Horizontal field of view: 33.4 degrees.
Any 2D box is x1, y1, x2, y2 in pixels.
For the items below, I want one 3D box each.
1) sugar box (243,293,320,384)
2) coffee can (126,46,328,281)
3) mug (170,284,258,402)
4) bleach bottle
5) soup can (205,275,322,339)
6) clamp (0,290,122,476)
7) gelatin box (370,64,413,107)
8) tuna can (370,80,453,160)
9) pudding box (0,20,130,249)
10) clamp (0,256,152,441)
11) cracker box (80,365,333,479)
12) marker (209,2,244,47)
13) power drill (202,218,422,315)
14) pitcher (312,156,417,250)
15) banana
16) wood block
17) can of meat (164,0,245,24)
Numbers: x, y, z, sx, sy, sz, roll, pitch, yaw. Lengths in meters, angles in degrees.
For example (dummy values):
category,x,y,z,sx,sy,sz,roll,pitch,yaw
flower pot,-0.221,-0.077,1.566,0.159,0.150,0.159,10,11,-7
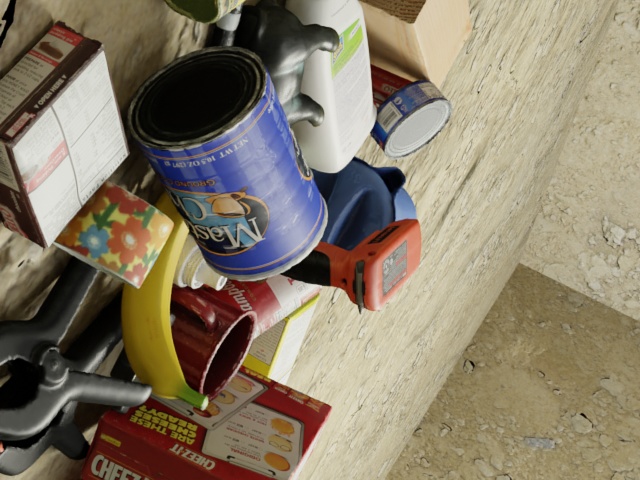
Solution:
category,x,y,z,sx,sy,sz,roll,pitch,yaw
sugar box,-0.061,0.141,1.292,0.093,0.048,0.176,-34,151,-61
coffee can,-0.063,-0.053,0.769,0.102,0.103,0.140,-55,142,-27
mug,-0.114,0.080,0.943,0.093,0.081,0.117,-55,163,-26
bleach bottle,0.008,-0.173,0.963,0.102,0.068,0.251,-59,162,-29
soup can,-0.056,0.050,1.047,0.102,0.068,0.068,-35,156,-15
clamp,-0.199,0.114,0.811,0.164,0.036,0.209,-66,168,7
gelatin box,0.066,-0.151,1.158,0.030,0.073,0.089,-58,164,-17
tuna can,0.093,-0.125,1.103,0.086,0.034,0.086,-30,157,-14
pudding box,-0.161,-0.060,0.642,0.090,0.039,0.113,-55,165,-27
clamp,-0.185,0.093,0.732,0.039,0.120,0.171,-19,-165,42
cracker box,-0.095,0.183,0.971,0.213,0.164,0.072,-44,157,-71
marker,-0.062,-0.187,0.787,0.020,0.020,0.121,-39,151,-56
power drill,-0.006,0.001,0.975,0.184,0.188,0.057,-43,135,-52
pitcher,0.030,-0.018,1.197,0.242,0.149,0.145,0,101,-76
banana,-0.121,0.040,0.834,0.037,0.069,0.198,78,7,-69
wood block,0.087,-0.231,1.067,0.091,0.090,0.206,-61,165,-4
can of meat,-0.061,-0.203,0.698,0.083,0.057,0.102,-46,157,-38
